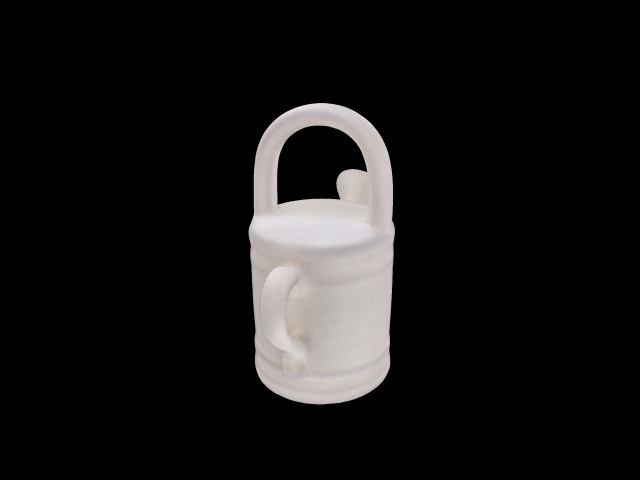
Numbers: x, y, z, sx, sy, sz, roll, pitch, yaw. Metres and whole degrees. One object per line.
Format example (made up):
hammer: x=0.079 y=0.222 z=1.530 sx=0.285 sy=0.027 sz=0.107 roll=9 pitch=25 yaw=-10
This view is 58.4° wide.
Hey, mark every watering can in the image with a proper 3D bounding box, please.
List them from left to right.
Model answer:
watering can: x=0.002 y=0.001 z=0.401 sx=0.101 sy=0.194 sz=0.172 roll=-1 pitch=23 yaw=-1
